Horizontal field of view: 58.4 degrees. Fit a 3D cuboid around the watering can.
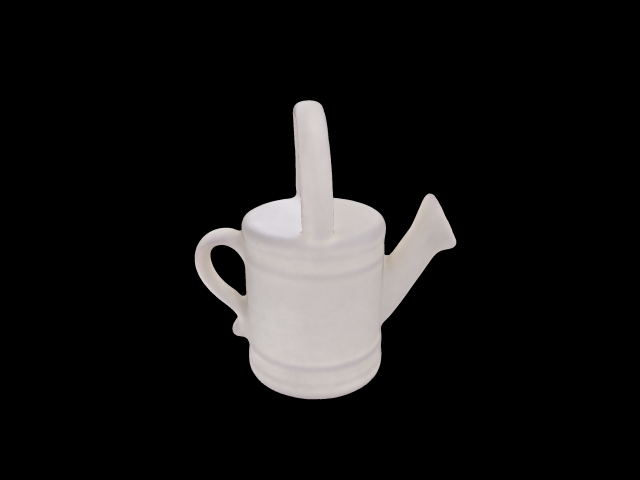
[{"bbox_3d":[0.003,0.001,0.402,0.173,0.194,0.100,-10,24,-22],"label":"watering can"}]
